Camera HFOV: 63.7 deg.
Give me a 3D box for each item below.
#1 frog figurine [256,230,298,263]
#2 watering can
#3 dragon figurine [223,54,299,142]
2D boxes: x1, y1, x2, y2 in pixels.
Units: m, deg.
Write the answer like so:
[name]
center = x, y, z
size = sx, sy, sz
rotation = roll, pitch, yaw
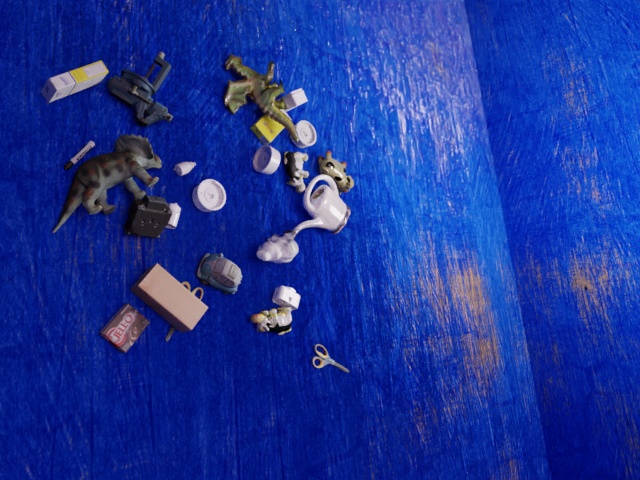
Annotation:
[frog figurine]
center = -0.155, 0.046, 1.851
size = 0.137, 0.120, 0.163
rotation = 3, 29, 16
[watering can]
center = 0.006, -0.104, 2.072
size = 0.103, 0.355, 0.221
rotation = -19, -52, 45
[dragon figurine]
center = -0.250, -0.540, 1.977
size = 0.244, 0.413, 0.121
rotation = -19, -7, -17
